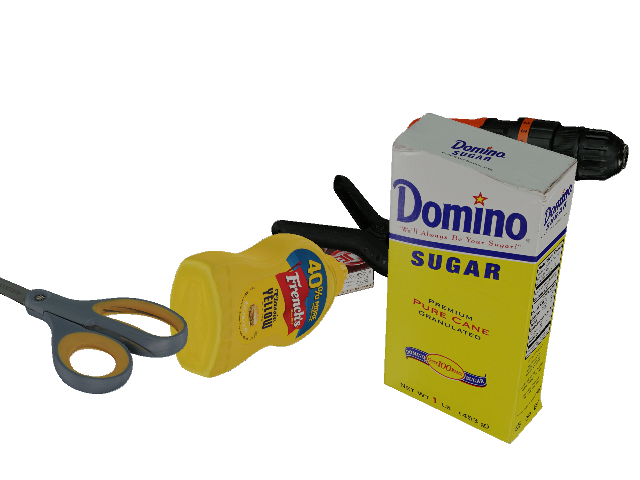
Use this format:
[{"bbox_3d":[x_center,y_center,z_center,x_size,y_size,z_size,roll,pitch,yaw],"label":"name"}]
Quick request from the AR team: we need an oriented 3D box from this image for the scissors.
[{"bbox_3d":[-0.188,0.054,0.705,0.202,0.016,0.096,10,34,13],"label":"scissors"}]

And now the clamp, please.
[{"bbox_3d":[0.056,0.000,1.256,0.210,0.036,0.164,32,39,23],"label":"clamp"}]

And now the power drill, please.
[{"bbox_3d":[0.158,-0.010,0.891,0.185,0.188,0.057,7,15,27],"label":"power drill"}]

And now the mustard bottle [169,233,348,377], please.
[{"bbox_3d":[-0.040,0.045,0.896,0.058,0.096,0.191,12,17,36],"label":"mustard bottle"}]

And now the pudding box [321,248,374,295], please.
[{"bbox_3d":[0.004,0.044,1.456,0.113,0.039,0.090,-15,27,-26],"label":"pudding box"}]

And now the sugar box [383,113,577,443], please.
[{"bbox_3d":[0.085,0.024,0.604,0.093,0.176,0.048,22,43,30],"label":"sugar box"}]
